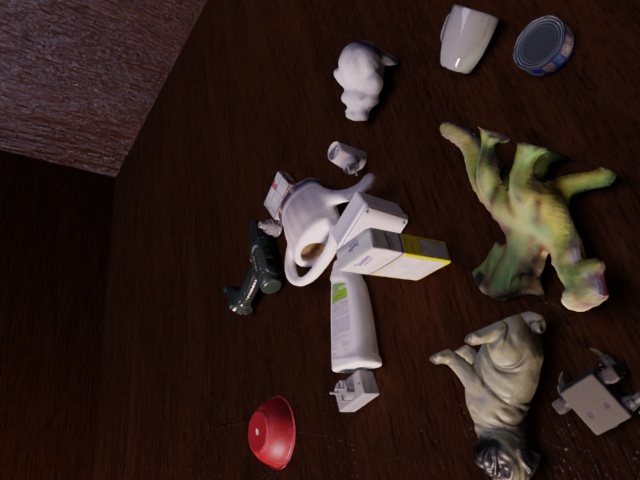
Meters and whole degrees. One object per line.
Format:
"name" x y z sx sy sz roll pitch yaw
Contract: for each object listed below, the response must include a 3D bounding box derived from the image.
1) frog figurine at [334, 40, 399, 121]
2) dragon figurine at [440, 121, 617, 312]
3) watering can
"frog figurine" 0.083 -0.349 1.133 0.139 0.121 0.159 32 94 36
"dragon figurine" 0.271 -0.031 0.760 0.416 0.122 0.240 -134 54 -62
"watering can" 0.003 -0.058 1.146 0.341 0.103 0.229 -56 37 29
